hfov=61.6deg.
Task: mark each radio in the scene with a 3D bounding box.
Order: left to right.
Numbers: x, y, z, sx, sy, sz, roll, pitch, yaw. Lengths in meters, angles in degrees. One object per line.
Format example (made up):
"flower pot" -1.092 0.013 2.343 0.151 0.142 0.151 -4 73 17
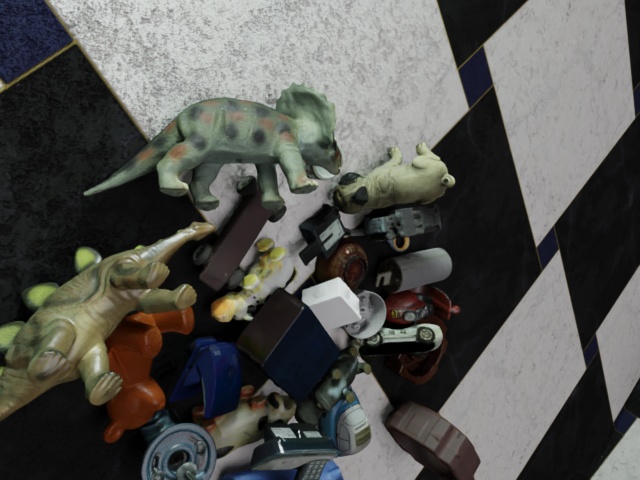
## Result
"radio" -0.052 0.195 0.966 0.131 0.073 0.229 -50 146 -15

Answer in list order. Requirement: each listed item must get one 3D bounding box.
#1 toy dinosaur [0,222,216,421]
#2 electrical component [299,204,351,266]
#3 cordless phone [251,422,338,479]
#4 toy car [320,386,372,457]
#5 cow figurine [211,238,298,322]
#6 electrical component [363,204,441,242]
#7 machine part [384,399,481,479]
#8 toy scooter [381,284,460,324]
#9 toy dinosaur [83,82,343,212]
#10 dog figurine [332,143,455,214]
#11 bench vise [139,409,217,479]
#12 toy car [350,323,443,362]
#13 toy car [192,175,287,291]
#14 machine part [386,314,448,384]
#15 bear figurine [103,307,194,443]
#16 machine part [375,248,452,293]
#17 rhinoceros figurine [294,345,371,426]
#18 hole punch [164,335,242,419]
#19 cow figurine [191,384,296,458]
"toy dinosaur" -0.318 0.122 0.671 0.471 0.199 0.104 -44 128 -22
"electrical component" -0.002 -0.003 1.004 0.119 0.048 0.074 -46 127 -20
"cordless phone" -0.062 0.422 0.945 0.146 0.089 0.184 15 96 -37
"toy car" 0.062 0.397 1.146 0.109 0.103 0.161 -17 116 -37
"cow figurine" -0.112 0.086 0.928 0.167 0.068 0.098 -47 137 -18
"electrical component" 0.156 -0.033 1.068 0.134 0.115 0.058 -10 90 -36
"machine part" 0.268 0.479 1.278 0.087 0.201 0.201 -47 128 -22
"toy scooter" 0.226 0.145 1.186 0.184 0.135 0.075 -12 112 -36
"toy dinosaur" -0.130 -0.147 0.800 0.405 0.131 0.192 1 71 -20
"dog figurine" 0.138 -0.095 1.020 0.190 0.172 0.121 -33 112 -37
"bench vise" -0.204 0.380 0.835 0.129 0.241 0.223 -15 96 -33
"toy car" 0.164 0.219 1.159 0.202 0.056 0.073 -2 138 -8
"toy car" -0.134 -0.012 0.885 0.089 0.053 0.202 42 71 -35
"machine part" 0.229 0.251 1.274 0.179 0.056 0.179 -12 109 -37
"bear figurine" -0.261 0.198 0.793 0.120 0.132 0.195 -26 116 -65
"machine part" 0.211 0.065 1.187 0.243 0.079 0.079 -8 108 -38
"rhinoceros figurine" 0.020 0.291 1.079 0.073 0.112 0.190 54 51 -12
"hole punch" -0.173 0.221 0.871 0.115 0.092 0.142 -66 159 -1
"cow figurine" -0.129 0.335 0.975 0.195 0.086 0.127 -15 115 -33
